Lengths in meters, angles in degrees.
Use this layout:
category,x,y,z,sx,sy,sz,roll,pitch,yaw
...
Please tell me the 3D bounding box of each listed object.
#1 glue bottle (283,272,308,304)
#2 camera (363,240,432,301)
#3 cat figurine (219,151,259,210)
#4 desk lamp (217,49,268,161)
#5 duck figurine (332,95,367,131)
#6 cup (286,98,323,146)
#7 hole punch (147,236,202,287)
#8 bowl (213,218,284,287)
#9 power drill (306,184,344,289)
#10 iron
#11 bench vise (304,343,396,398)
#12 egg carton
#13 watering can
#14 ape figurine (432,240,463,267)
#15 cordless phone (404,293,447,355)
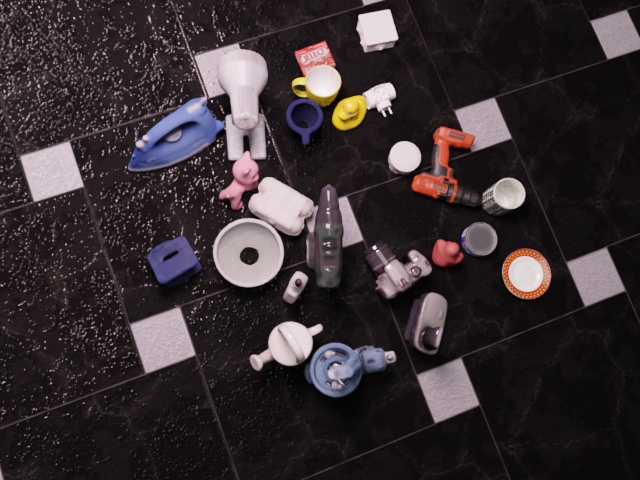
category,x,y,z,sx,sy,sz,roll,pitch,yaw
glue bottle,-0.055,0.107,1.337,0.037,0.173,0.078,28,79,0
camera,0.182,0.060,1.406,0.143,0.100,0.137,-34,85,-10
cat figurine,-0.193,-0.147,1.395,0.067,0.117,0.128,33,79,1
desk lamp,-0.179,-0.319,1.377,0.118,0.213,0.203,-5,81,-6
duck figurine,0.080,-0.338,1.471,0.105,0.086,0.077,-44,87,-11
cup,-0.040,-0.285,1.445,0.092,0.095,0.118,-3,81,-6
hole punch,-0.350,0.049,1.359,0.109,0.091,0.101,-31,84,-10
bowl,-0.171,0.035,1.388,0.167,0.074,0.167,1,80,-6
power drill,0.012,0.005,1.343,0.075,0.208,0.230,-2,80,-6
iron,-0.364,-0.257,1.384,0.258,0.141,0.118,-36,85,-10
bench vise,0.069,0.276,1.297,0.207,0.219,0.121,-29,84,-10
egg carton,-0.096,-0.082,1.418,0.150,0.069,0.107,29,79,0
watering can,-0.073,0.242,1.302,0.101,0.194,0.173,40,79,2
ape figurine,0.321,0.030,1.429,0.076,0.092,0.078,-33,85,-10
cordless phone,0.270,0.196,1.349,0.094,0.185,0.148,13,79,-3
